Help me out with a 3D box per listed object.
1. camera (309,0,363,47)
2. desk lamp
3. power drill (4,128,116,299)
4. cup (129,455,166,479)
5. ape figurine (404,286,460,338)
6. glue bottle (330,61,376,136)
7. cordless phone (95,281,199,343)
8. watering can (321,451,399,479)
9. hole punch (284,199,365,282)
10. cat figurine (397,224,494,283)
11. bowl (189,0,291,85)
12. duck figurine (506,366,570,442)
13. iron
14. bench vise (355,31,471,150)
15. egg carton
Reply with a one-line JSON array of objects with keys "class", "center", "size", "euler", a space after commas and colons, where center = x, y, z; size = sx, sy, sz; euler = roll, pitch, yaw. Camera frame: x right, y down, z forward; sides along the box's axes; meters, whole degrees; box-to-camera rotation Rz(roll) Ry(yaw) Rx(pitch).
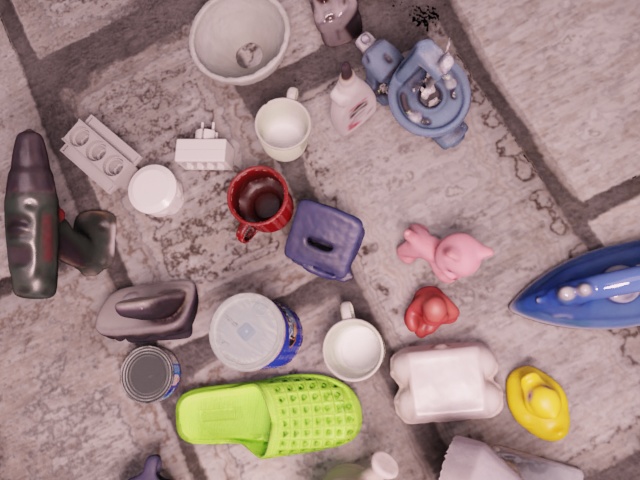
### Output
[{"class": "camera", "center": [0.045, -0.411, 0.923], "size": [0.136, 0.101, 0.143], "euler": [-16, 77, 5]}, {"class": "desk lamp", "center": [0.236, 0.313, 0.694], "size": [0.203, 0.214, 0.118], "euler": [11, 81, 10]}, {"class": "power drill", "center": [-0.388, -0.023, 0.851], "size": [0.075, 0.208, 0.230], "euler": [-2, 78, 8]}, {"class": "cup", "center": [-0.233, 0.360, 0.812], "size": [0.091, 0.095, 0.118], "euler": [6, 80, 9]}, {"class": "ape figurine", "center": [0.158, 0.101, 0.809], "size": [0.077, 0.092, 0.076], "euler": [5, 80, 9]}, {"class": "glue bottle", "center": [0.045, -0.216, 0.847], "size": [0.078, 0.173, 0.037], "euler": [-44, 76, -2]}, {"class": "cordless phone", "center": [-0.266, 0.098, 0.822], "size": [0.147, 0.185, 0.094], "euler": [-10, 77, 6]}, {"class": "watering can", "center": [0.032, 0.345, 0.726], "size": [0.100, 0.194, 0.173], "euler": [16, 81, 11]}, {"class": "hole punch", "center": [0.008, 0.003, 0.851], "size": [0.108, 0.091, 0.101], "euler": [21, 82, 12]}, {"class": "cat figurine", "center": [0.174, 0.015, 0.811], "size": [0.127, 0.118, 0.067], "euler": [25, 83, 12]}, {"class": "bowl", "center": [-0.124, -0.321, 0.942], "size": [0.167, 0.075, 0.167], "euler": [-2, 79, 8]}, {"class": "duck figurine", "center": [0.299, 0.221, 0.769], "size": [0.077, 0.086, 0.104], "euler": [-28, 76, 2]}, {"class": "iron", "center": [0.390, 0.061, 0.759], "size": [0.258, 0.141, 0.118], "euler": [-13, 77, 5]}, {"class": "bench vise", "center": [0.123, -0.228, 0.814], "size": [0.207, 0.220, 0.121], "euler": [27, 84, 12]}, {"class": "egg carton", "center": [0.175, 0.198, 0.799], "size": [0.150, 0.069, 0.107], "euler": [-8, 78, 7]}]
